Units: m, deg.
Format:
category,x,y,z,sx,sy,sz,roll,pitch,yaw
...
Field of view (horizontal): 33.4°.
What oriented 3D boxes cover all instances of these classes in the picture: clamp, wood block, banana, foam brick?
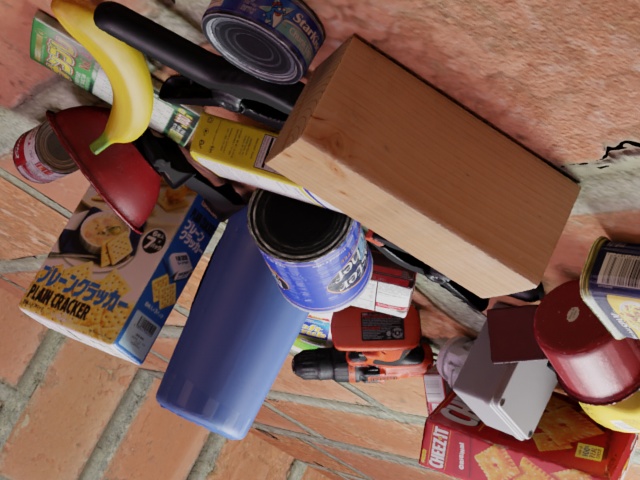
category,x,y,z,sx,sy,sz,roll,pitch,yaw
clamp,0.127,0.023,1.018,0.171,0.039,0.120,27,158,-23
clamp,-0.076,-0.130,0.865,0.210,0.036,0.164,19,170,23
wood block,0.076,-0.048,0.795,0.206,0.090,0.090,31,163,-13
banana,-0.185,-0.145,0.947,0.037,0.069,0.198,57,162,32
foam brick,0.195,0.091,1.022,0.051,0.053,0.078,-7,171,22

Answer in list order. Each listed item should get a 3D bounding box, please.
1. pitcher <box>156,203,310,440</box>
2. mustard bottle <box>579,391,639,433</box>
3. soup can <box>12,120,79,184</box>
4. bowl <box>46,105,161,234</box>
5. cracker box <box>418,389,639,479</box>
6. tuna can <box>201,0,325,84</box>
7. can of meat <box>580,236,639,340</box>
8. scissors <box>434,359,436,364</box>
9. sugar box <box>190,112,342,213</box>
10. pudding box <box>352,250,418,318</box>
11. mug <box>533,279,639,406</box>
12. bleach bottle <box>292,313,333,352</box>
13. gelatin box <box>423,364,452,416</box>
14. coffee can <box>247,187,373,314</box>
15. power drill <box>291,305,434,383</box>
category,x,y,z,sx,sy,sz,roll,pitch,yaw
pitcher,-0.090,0.089,1.185,0.145,0.243,0.149,24,170,6
mustard bottle,0.353,0.166,1.054,0.096,0.058,0.192,28,164,-24
soup can,-0.316,-0.105,1.257,0.068,0.068,0.102,35,161,-23
bowl,-0.215,-0.086,1.119,0.162,0.055,0.162,53,179,1
cracker box,0.245,0.231,1.234,0.214,0.072,0.164,16,-157,24
tuna can,-0.042,-0.150,0.770,0.086,0.033,0.086,25,163,8
can of meat,0.265,0.044,0.837,0.084,0.057,0.102,8,155,42
scissors,0.115,0.146,1.431,0.096,0.016,0.202,38,160,-32
sugar box,-0.018,-0.061,0.937,0.176,0.048,0.093,15,174,16
pudding box,0.058,0.045,1.157,0.090,0.039,0.113,13,159,6
mug,0.251,0.084,0.944,0.117,0.093,0.081,-18,136,24
bleach bottle,-0.013,0.084,1.364,0.102,0.068,0.251,23,160,7
gelatin box,0.161,0.200,1.349,0.030,0.089,0.073,-4,-170,29
coffee can,-0.007,0.001,1.041,0.103,0.102,0.140,22,162,18
power drill,0.052,0.133,1.320,0.184,0.057,0.187,-4,160,1
